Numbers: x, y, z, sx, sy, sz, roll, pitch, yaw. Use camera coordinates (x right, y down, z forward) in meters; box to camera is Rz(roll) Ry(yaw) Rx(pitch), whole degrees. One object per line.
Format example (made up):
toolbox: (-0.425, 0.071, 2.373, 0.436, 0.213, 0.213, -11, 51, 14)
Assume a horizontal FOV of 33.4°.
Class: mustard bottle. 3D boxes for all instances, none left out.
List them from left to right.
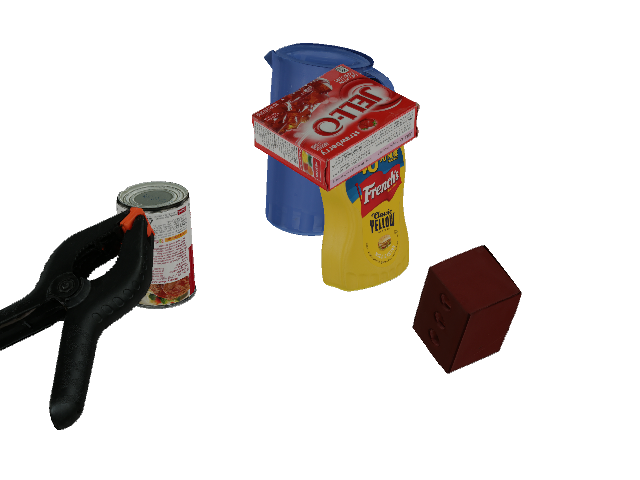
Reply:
mustard bottle: (0.041, -0.054, 1.015, 0.096, 0.192, 0.058, -18, 24, -38)

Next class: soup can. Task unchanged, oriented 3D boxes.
soup can: (-0.153, 0.004, 0.998, 0.068, 0.102, 0.068, -1, 25, 0)

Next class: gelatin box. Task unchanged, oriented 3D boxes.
gelatin box: (0.011, -0.078, 0.714, 0.089, 0.030, 0.073, -34, 50, -29)

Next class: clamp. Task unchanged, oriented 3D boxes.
clamp: (-0.180, 0.044, 0.733, 0.120, 0.171, 0.039, 15, -38, 17)

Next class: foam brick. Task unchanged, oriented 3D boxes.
foam brick: (0.111, 0.053, 0.817, 0.051, 0.053, 0.078, -19, -37, -23)

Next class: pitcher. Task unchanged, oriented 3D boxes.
pitcher: (0.000, -0.131, 1.413, 0.144, 0.243, 0.149, -2, 24, -20)
